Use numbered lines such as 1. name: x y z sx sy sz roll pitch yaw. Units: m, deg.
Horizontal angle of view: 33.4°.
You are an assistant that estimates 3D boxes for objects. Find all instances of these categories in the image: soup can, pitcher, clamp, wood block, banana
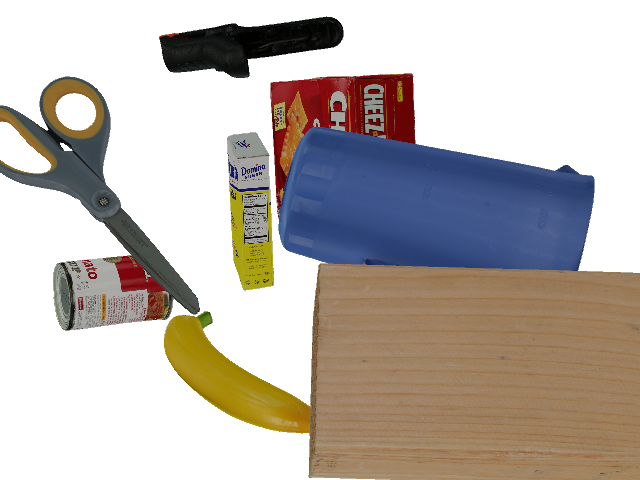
1. soup can: -0.204 0.050 1.046 0.102 0.068 0.069 -5 2 -28
2. pitcher: 0.091 -0.007 0.872 0.243 0.145 0.149 14 16 7
3. clamp: -0.066 -0.162 0.885 0.120 0.039 0.172 -17 21 -34
4. wood block: 0.099 0.069 0.529 0.206 0.091 0.090 2 -21 -2
5. banana: -0.078 0.103 0.864 0.069 0.037 0.198 -15 32 -28

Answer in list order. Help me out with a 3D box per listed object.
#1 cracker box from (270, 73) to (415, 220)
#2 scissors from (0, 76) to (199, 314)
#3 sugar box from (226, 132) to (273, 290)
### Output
1. cracker box: 0.018 -0.081 1.068 0.072 0.164 0.214 -7 9 -21
2. scissors: -0.134 -0.040 0.695 0.202 0.096 0.016 32 -26 12
3. sugar box: -0.088 -0.037 1.329 0.048 0.176 0.093 -8 24 -10
